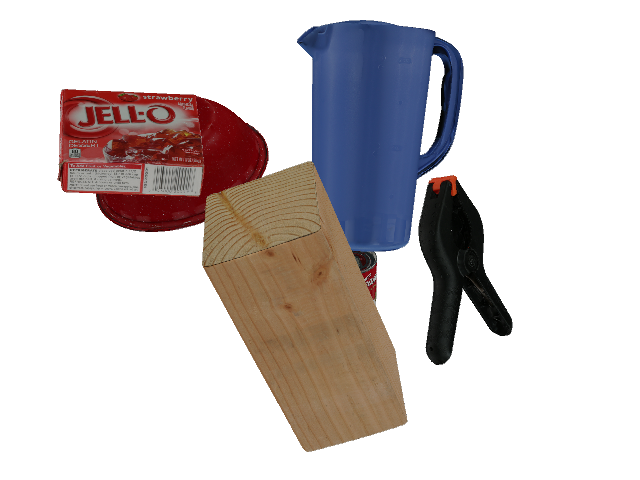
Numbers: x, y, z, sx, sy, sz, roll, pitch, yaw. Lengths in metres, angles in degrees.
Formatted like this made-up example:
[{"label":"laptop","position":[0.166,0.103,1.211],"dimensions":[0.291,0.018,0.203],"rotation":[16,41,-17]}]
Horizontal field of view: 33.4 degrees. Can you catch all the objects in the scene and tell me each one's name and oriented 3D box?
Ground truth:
[{"label":"wood block","position":[-0.009,0.056,0.826],"dimensions":[0.090,0.206,0.091],"rotation":[-18,36,10]},{"label":"gelatin box","position":[-0.121,-0.064,0.681],"dimensions":[0.089,0.030,0.073],"rotation":[1,44,-14]},{"label":"clamp","position":[0.122,0.029,0.989],"dimensions":[0.039,0.171,0.120],"rotation":[-12,11,39]},{"label":"pitcher","position":[0.061,-0.114,1.160],"dimensions":[0.149,0.243,0.144],"rotation":[7,9,25]},{"label":"bowl","position":[-0.130,-0.080,0.944],"dimensions":[0.162,0.055,0.162],"rotation":[-9,41,8]},{"label":"soup can","position":[0.035,0.064,1.316],"dimensions":[0.068,0.102,0.068],"rotation":[-1,31,0]}]
